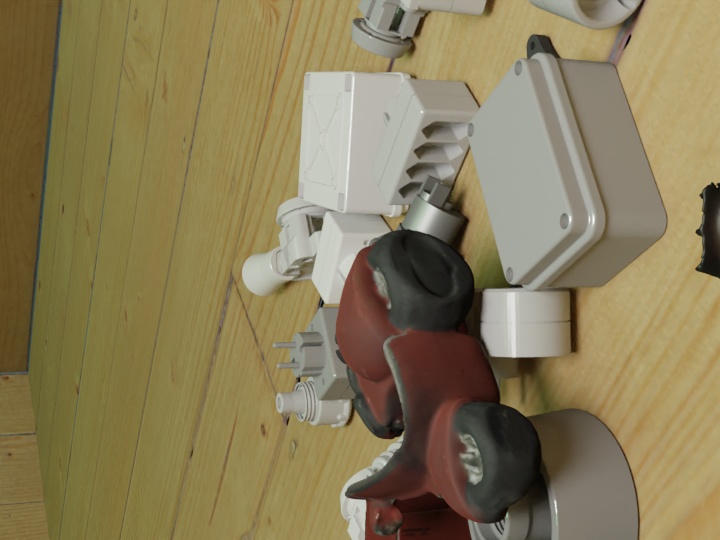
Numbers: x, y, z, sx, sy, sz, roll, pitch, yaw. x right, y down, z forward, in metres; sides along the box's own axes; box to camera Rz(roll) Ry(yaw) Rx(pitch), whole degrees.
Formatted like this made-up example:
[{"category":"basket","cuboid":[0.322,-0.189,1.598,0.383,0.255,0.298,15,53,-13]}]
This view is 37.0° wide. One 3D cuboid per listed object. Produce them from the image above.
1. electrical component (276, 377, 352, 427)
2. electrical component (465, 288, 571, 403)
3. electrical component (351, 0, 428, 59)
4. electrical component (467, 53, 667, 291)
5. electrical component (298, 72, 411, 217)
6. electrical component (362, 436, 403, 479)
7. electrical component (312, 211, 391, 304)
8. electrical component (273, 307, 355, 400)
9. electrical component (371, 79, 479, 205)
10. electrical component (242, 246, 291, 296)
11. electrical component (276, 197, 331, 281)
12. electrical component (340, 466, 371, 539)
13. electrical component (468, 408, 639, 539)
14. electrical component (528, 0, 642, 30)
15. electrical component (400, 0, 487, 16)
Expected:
[{"category":"electrical component","cuboid":[-0.041,0.113,0.927,0.048,0.062,0.048,179,90,-67]},{"category":"electrical component","cuboid":[0.079,0.048,0.662,0.138,0.052,0.073,178,91,-67]},{"category":"electrical component","cuboid":[0.022,-0.192,0.802,0.055,0.048,0.066,-68,31,27]},{"category":"electrical component","cuboid":[0.108,-0.052,0.585,0.078,0.057,0.113,127,137,-55]},{"category":"electrical component","cuboid":[-0.005,-0.102,0.850,0.109,0.056,0.108,-157,69,-65]},{"category":"electrical component","cuboid":[0.036,0.132,0.737,0.040,0.078,0.040,16,110,51]},{"category":"electrical component","cuboid":[0.000,0.000,0.851,0.076,0.047,0.065,-123,39,-52]},{"category":"electrical component","cuboid":[-0.034,0.070,0.894,0.047,0.077,0.065,123,140,-52]},{"category":"electrical component","cuboid":[0.040,-0.101,0.757,0.083,0.047,0.075,111,148,-41]},{"category":"electrical component","cuboid":[-0.084,-0.001,1.055,0.065,0.044,0.044,-23,69,60]},{"category":"electrical component","cuboid":[-0.042,-0.030,0.936,0.078,0.058,0.057,137,126,-60]},{"category":"electrical component","cuboid":[0.019,0.182,0.795,0.057,0.058,0.078,-123,40,-47]},{"category":"electrical component","cuboid":[0.099,0.134,0.605,0.108,0.060,0.108,180,90,-67]},{"category":"electrical component","cuboid":[0.119,-0.157,0.566,0.047,0.055,0.055,50,135,51]},{"category":"electrical component","cuboid":[0.044,-0.242,0.727,0.150,0.062,0.089,-121,38,-50]}]
